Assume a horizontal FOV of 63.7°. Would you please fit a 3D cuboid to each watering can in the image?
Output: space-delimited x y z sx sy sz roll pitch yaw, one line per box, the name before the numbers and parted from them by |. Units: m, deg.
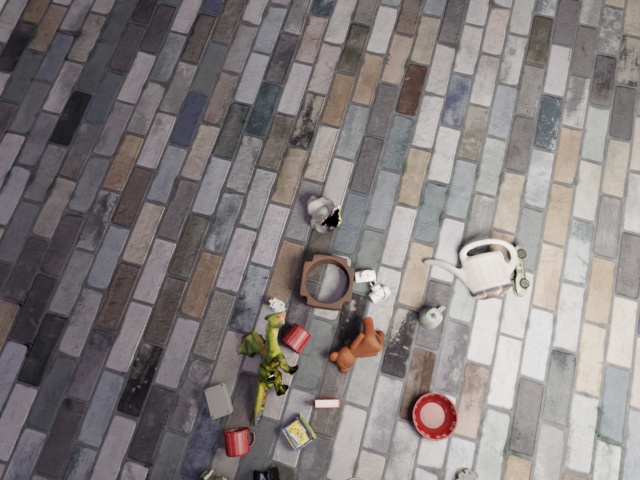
watering can | 0.592 0.123 1.981 0.346 0.103 0.227 -16 76 11

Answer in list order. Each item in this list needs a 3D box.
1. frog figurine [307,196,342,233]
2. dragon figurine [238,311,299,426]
frog figurine | 0.006 -0.104 2.069 0.161 0.121 0.138 27 83 45
dragon figurine | -0.215 0.446 1.881 0.246 0.121 0.406 39 106 39
